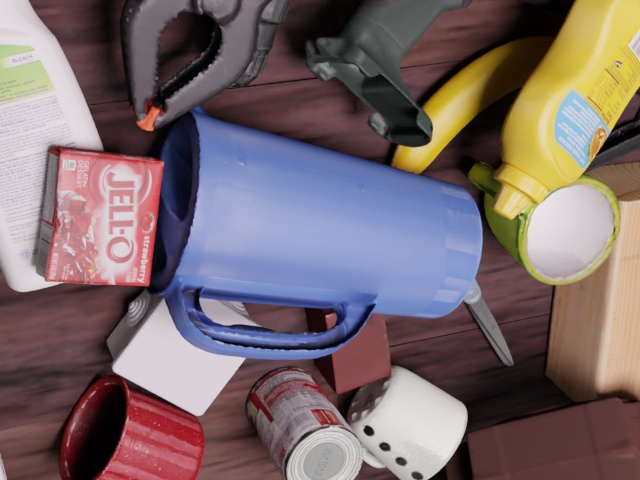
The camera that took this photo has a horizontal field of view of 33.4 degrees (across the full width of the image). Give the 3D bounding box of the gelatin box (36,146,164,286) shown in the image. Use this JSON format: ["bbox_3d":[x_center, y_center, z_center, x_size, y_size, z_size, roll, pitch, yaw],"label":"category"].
[{"bbox_3d":[-0.148,-0.015,0.719,0.073,0.030,0.089,4,100,-31],"label":"gelatin box"}]

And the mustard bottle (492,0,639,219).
[{"bbox_3d":[0.186,-0.100,0.793,0.096,0.058,0.191,31,91,-52],"label":"mustard bottle"}]

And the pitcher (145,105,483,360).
[{"bbox_3d":[-0.005,0.001,0.790,0.242,0.145,0.149,10,106,-24],"label":"pitcher"}]

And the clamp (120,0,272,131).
[{"bbox_3d":[-0.076,-0.169,0.692,0.164,0.036,0.210,30,107,-32],"label":"clamp"}]

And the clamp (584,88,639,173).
[{"bbox_3d":[0.293,-0.118,0.923,0.171,0.039,0.120,-4,120,-26],"label":"clamp"}]

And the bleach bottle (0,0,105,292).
[{"bbox_3d":[-0.201,-0.095,0.723,0.102,0.068,0.251,-19,114,-18],"label":"bleach bottle"}]

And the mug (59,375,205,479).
[{"bbox_3d":[-0.153,0.169,0.845,0.081,0.093,0.117,29,129,-34],"label":"mug"}]

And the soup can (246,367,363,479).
[{"bbox_3d":[-0.014,0.158,0.880,0.068,0.102,0.068,-8,114,-19],"label":"soup can"}]

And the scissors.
[{"bbox_3d":[0.112,0.046,0.933,0.096,0.016,0.202,-21,117,-11],"label":"scissors"}]

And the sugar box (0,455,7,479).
[{"bbox_3d":[-0.294,0.138,0.793,0.093,0.048,0.176,-15,115,-16],"label":"sugar box"}]

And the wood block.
[{"bbox_3d":[0.270,0.044,0.953,0.090,0.090,0.206,-7,114,-18],"label":"wood block"}]

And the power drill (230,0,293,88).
[{"bbox_3d":[-0.097,-0.206,0.722,0.187,0.057,0.184,10,109,-27],"label":"power drill"}]

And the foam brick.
[{"bbox_3d":[0.023,0.078,0.891,0.053,0.051,0.078,-16,117,-16],"label":"foam brick"}]

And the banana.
[{"bbox_3d":[0.134,-0.114,0.862,0.197,0.037,0.069,-29,117,-8],"label":"banana"}]
